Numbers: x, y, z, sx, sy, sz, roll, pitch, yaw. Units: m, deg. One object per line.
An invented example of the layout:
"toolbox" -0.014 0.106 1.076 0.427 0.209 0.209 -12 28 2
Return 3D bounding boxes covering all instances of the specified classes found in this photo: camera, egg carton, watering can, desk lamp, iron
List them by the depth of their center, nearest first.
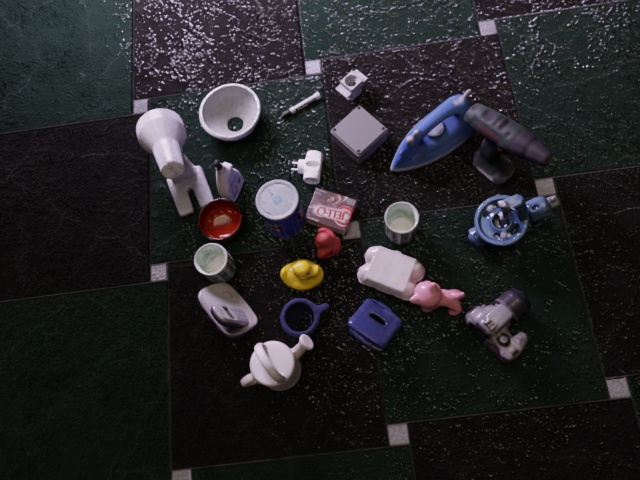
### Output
"watering can" -0.097 0.269 1.264 0.100 0.194 0.173 35 78 15
"camera" 0.421 0.183 1.293 0.137 0.101 0.143 -39 72 -8
"egg carton" 0.170 0.078 1.368 0.150 0.069 0.107 20 74 12
"desk lamp" -0.361 -0.195 1.434 0.118 0.214 0.203 -24 71 -3
"iron" 0.281 -0.276 1.438 0.258 0.141 0.118 -37 72 -7

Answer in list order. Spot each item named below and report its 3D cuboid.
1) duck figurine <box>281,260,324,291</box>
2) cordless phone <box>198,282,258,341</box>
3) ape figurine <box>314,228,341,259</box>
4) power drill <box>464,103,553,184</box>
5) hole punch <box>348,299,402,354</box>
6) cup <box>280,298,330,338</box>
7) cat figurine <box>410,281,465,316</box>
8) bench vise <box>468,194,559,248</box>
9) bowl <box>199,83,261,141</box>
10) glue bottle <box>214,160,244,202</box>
"duck figurine" -0.046 0.077 1.381 0.104 0.086 0.077 -1 71 5
"cordless phone" -0.227 0.154 1.319 0.094 0.185 0.147 -42 73 -9
"ape figurine" 0.013 0.005 1.396 0.076 0.092 0.078 20 74 12
"power drill" 0.438 -0.219 1.369 0.076 0.208 0.229 -43 73 -9
"hole punch" 0.126 0.193 1.322 0.108 0.091 0.101 33 77 15
"cup" -0.029 0.184 1.338 0.118 0.095 0.091 -25 71 -3
"cat figurine" 0.270 0.128 1.316 0.127 0.118 0.067 3 72 7
"bench vise" 0.446 -0.073 1.313 0.207 0.220 0.121 -38 72 -7
"bowl" -0.235 -0.331 1.541 0.167 0.075 0.167 -2 71 5
"glue bottle" -0.235 -0.158 1.431 0.037 0.173 0.078 19 74 12
